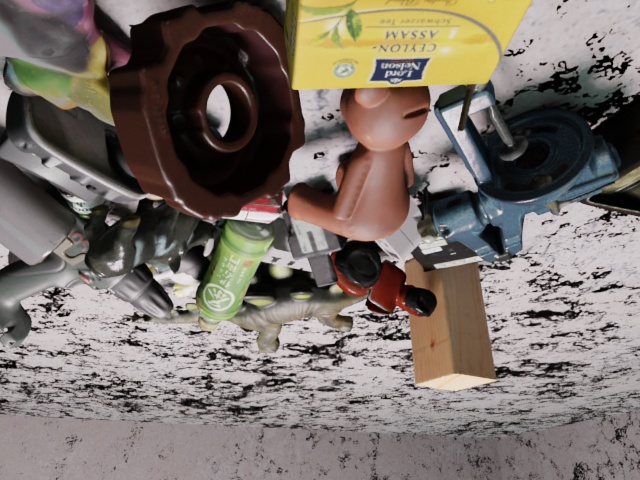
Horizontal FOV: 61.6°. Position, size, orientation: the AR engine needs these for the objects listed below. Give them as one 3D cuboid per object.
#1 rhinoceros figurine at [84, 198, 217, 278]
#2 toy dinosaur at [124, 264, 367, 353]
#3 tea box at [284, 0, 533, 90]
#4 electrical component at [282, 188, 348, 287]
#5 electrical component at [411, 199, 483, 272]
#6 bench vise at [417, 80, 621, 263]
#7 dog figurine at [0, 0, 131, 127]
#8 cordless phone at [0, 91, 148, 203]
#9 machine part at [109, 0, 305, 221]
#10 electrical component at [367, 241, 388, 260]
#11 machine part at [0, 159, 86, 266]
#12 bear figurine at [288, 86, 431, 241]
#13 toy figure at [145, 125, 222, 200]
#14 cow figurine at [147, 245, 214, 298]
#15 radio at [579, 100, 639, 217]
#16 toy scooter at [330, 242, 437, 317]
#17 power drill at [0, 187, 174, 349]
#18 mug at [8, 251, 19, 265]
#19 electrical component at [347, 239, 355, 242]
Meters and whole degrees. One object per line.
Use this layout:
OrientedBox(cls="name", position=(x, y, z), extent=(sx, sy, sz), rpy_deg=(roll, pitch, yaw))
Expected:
OrientedBox(cls="rhinoceros figurine", position=(-0.206, -0.004, 0.685), extent=(0.073, 0.112, 0.190), rpy_deg=(13, -162, 27))
OrientedBox(cls="toy dinosaur", position=(-0.098, 0.110, 0.946), extent=(0.472, 0.105, 0.198), rpy_deg=(-15, 143, 8))
OrientedBox(cls="tea box", position=(0.060, -0.173, 0.412), extent=(0.170, 0.068, 0.098), rpy_deg=(-6, 154, -8))
OrientedBox(cls="electrical component", position=(-0.001, -0.002, 0.713), extent=(0.075, 0.048, 0.119), rpy_deg=(-16, 108, 22))
OrientedBox(cls="electrical component", position=(0.182, -0.011, 0.760), extent=(0.115, 0.058, 0.134), rpy_deg=(-13, 150, 19))
OrientedBox(cls="bench vise", position=(0.179, -0.080, 0.559), extent=(0.224, 0.129, 0.240), rpy_deg=(-14, 139, 33))
OrientedBox(cls="dog figurine", position=(-0.188, -0.175, 0.388), extent=(0.192, 0.108, 0.219), rpy_deg=(-14, 154, 18))
OrientedBox(cls="cordless phone", position=(-0.197, -0.085, 0.502), extent=(0.184, 0.088, 0.146), rpy_deg=(13, 165, 37))
OrientedBox(cls="machine part", position=(-0.086, -0.105, 0.444), extent=(0.056, 0.179, 0.179), rpy_deg=(11, 164, 38))
OrientedBox(cls="electrical component", position=(0.105, 0.007, 0.831), extent=(0.063, 0.021, 0.094), rpy_deg=(-4, 152, 6))
OrientedBox(cls="machine part", position=(-0.359, -0.052, 0.588), extent=(0.079, 0.079, 0.243), rpy_deg=(-19, 128, 31))
OrientedBox(cls="bear figurine", position=(0.043, -0.098, 0.552), extent=(0.132, 0.120, 0.195), rpy_deg=(30, 139, 35))
OrientedBox(cls="toy figure", position=(-0.171, -0.083, 0.616), extent=(0.154, 0.058, 0.064), rpy_deg=(-24, 106, 40))
OrientedBox(cls="cow figurine", position=(-0.218, 0.027, 0.810), extent=(0.098, 0.068, 0.167), rpy_deg=(-17, 152, 18))
OrientedBox(cls="radio", position=(0.393, -0.109, 0.558), extent=(0.131, 0.073, 0.229), rpy_deg=(12, 151, -22))
OrientedBox(cls="toy scooter", position=(0.081, 0.067, 0.834), extent=(0.184, 0.075, 0.135), rpy_deg=(31, 165, -14))
OrientedBox(cls="power drill", position=(-0.341, 0.061, 0.717), extent=(0.207, 0.086, 0.231), rpy_deg=(-29, 111, 10))
OrientedBox(cls="mug", position=(-0.377, 0.025, 0.791), extent=(0.107, 0.081, 0.109), rpy_deg=(-23, 143, 23))
OrientedBox(cls="electrical component", position=(0.053, -0.025, 0.749), extent=(0.102, 0.045, 0.078), rpy_deg=(-16, 177, 32))
